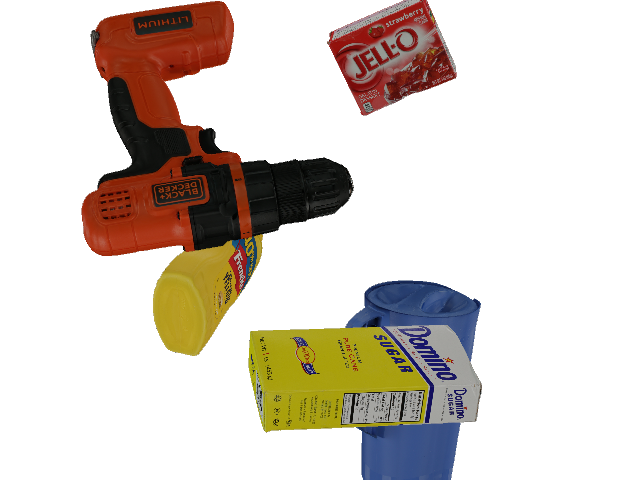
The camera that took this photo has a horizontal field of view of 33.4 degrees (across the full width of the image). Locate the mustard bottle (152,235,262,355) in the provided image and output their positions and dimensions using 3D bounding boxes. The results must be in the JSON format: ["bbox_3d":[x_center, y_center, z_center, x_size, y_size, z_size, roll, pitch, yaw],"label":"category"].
[{"bbox_3d":[-0.105,0.027,1.088,0.058,0.096,0.191,9,32,16],"label":"mustard bottle"}]

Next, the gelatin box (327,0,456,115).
[{"bbox_3d":[0.060,-0.156,0.898,0.089,0.073,0.030,-20,25,17],"label":"gelatin box"}]

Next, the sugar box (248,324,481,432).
[{"bbox_3d":[0.034,0.110,0.873,0.176,0.048,0.093,-4,29,-10],"label":"sugar box"}]

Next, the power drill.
[{"bbox_3d":[-0.083,-0.082,0.754,0.184,0.188,0.057,-9,-31,-8],"label":"power drill"}]

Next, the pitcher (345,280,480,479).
[{"bbox_3d":[0.100,0.176,1.246,0.149,0.243,0.145,6,15,8],"label":"pitcher"}]
